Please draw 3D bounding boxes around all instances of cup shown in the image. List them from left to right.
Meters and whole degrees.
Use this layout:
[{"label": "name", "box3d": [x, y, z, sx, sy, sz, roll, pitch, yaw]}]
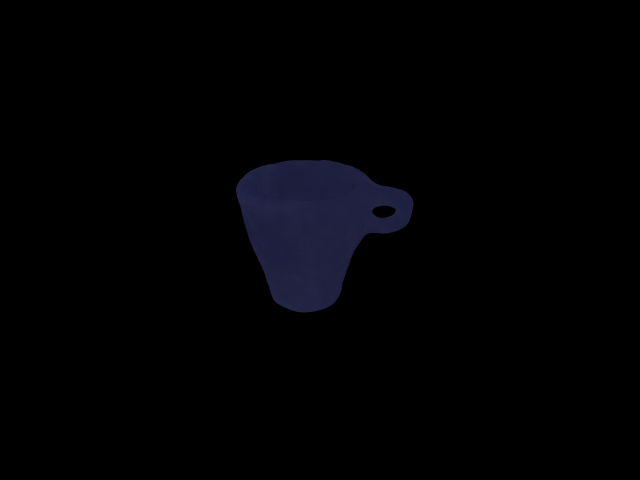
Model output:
[{"label": "cup", "box3d": [0.004, 0.001, 0.400, 0.117, 0.095, 0.092, 4, 28, 7]}]
